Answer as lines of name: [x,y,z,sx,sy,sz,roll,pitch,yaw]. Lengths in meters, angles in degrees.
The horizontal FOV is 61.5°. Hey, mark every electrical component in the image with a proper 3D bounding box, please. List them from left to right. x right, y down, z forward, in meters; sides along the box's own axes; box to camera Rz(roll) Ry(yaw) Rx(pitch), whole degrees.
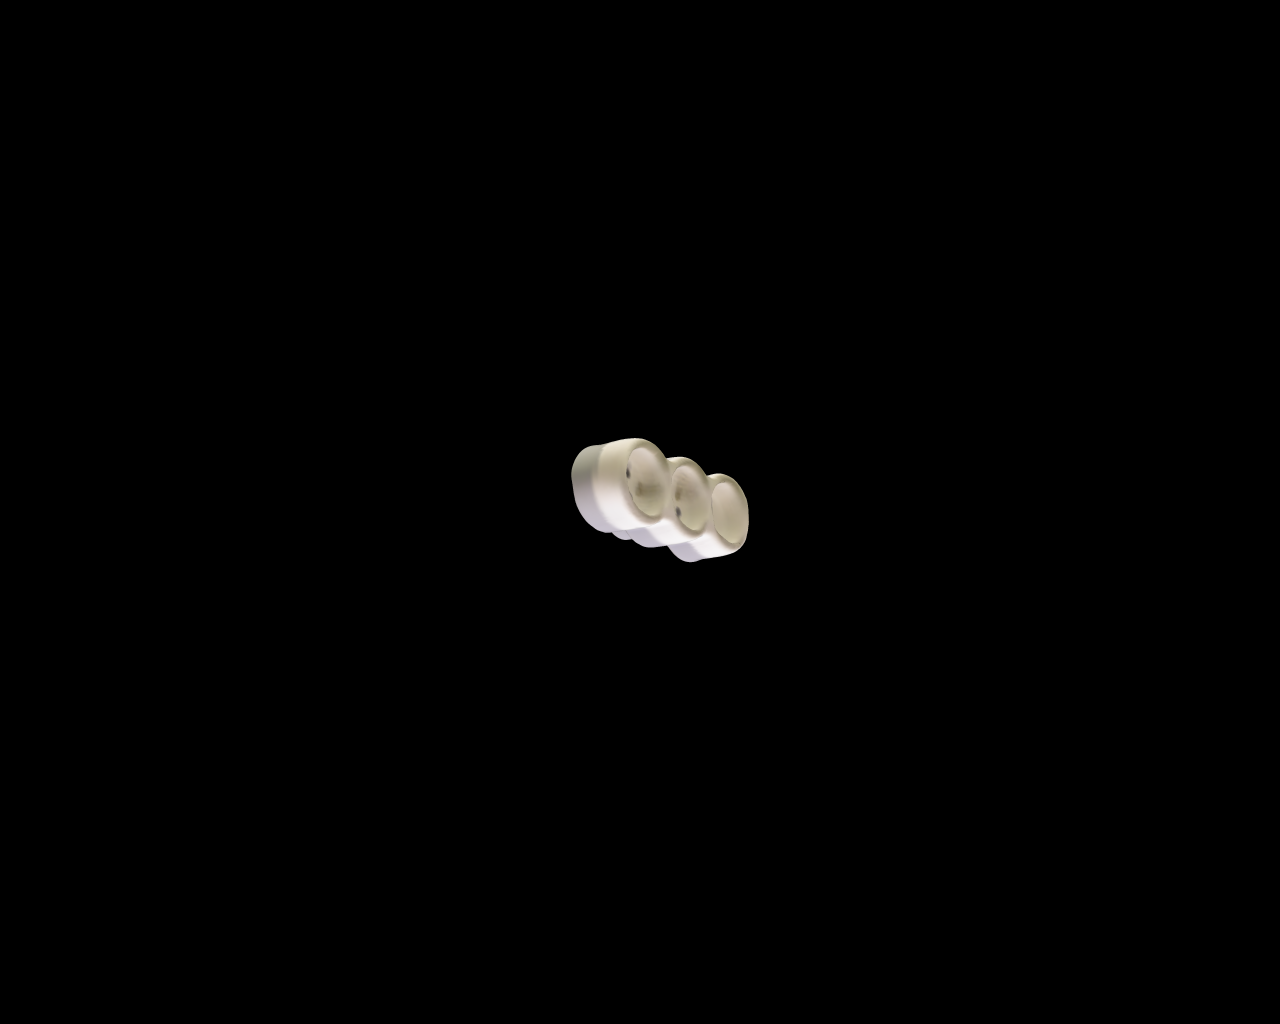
electrical component: [0.001,-0.003,0.650,0.073,0.052,0.138,-11,-19,34]
